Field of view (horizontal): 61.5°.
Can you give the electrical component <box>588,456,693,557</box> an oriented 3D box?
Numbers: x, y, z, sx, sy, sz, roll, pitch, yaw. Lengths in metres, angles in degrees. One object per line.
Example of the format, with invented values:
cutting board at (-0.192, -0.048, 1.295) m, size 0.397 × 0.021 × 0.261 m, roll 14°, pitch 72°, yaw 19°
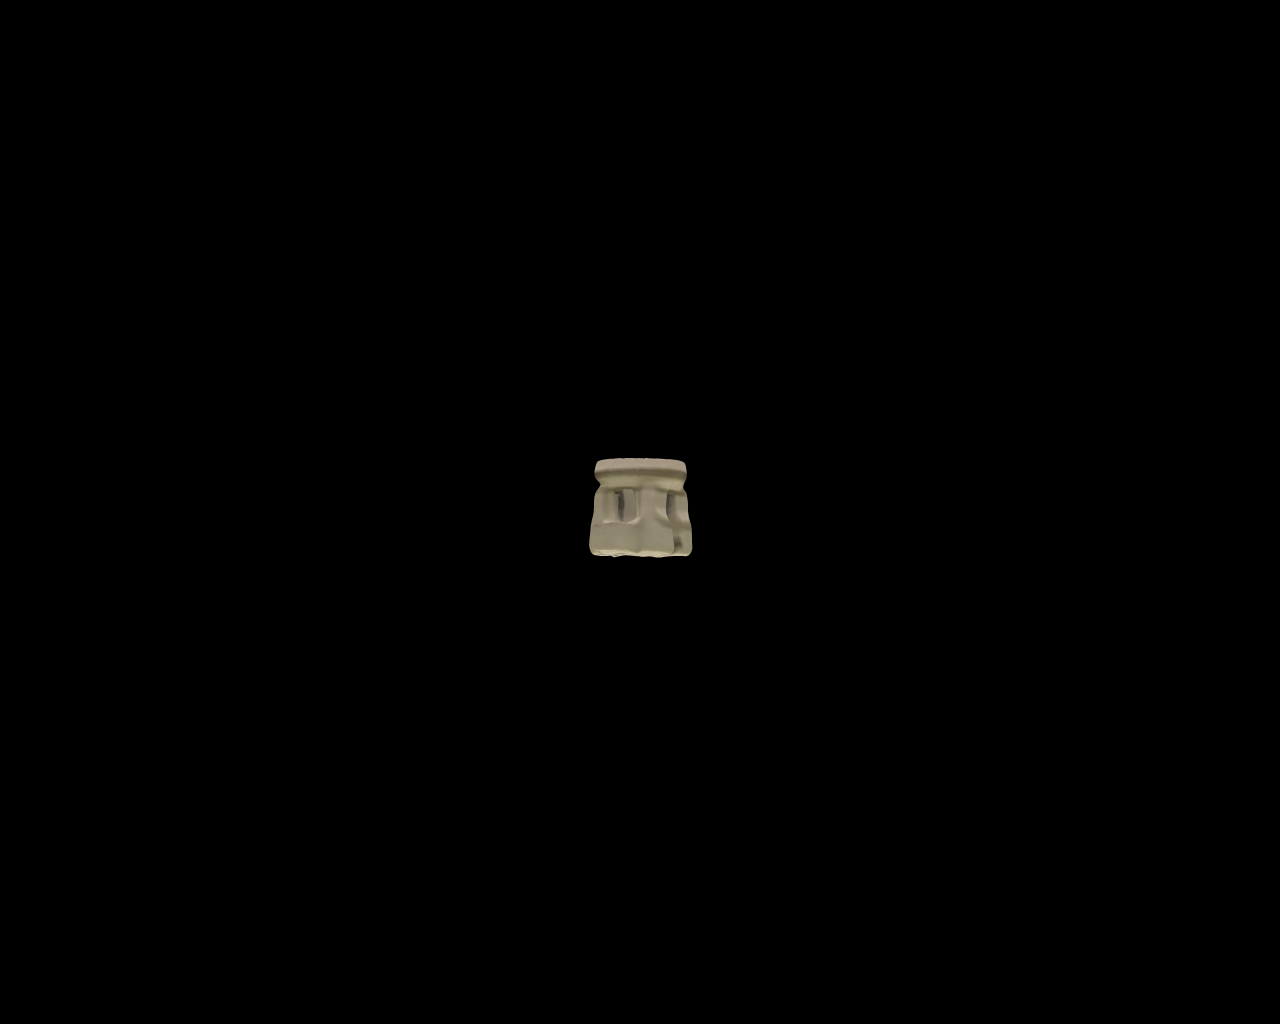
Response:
electrical component at (0.001, -0.003, 0.650) m, size 0.058 × 0.057 × 0.078 m, roll -3°, pitch -5°, yaw 32°
